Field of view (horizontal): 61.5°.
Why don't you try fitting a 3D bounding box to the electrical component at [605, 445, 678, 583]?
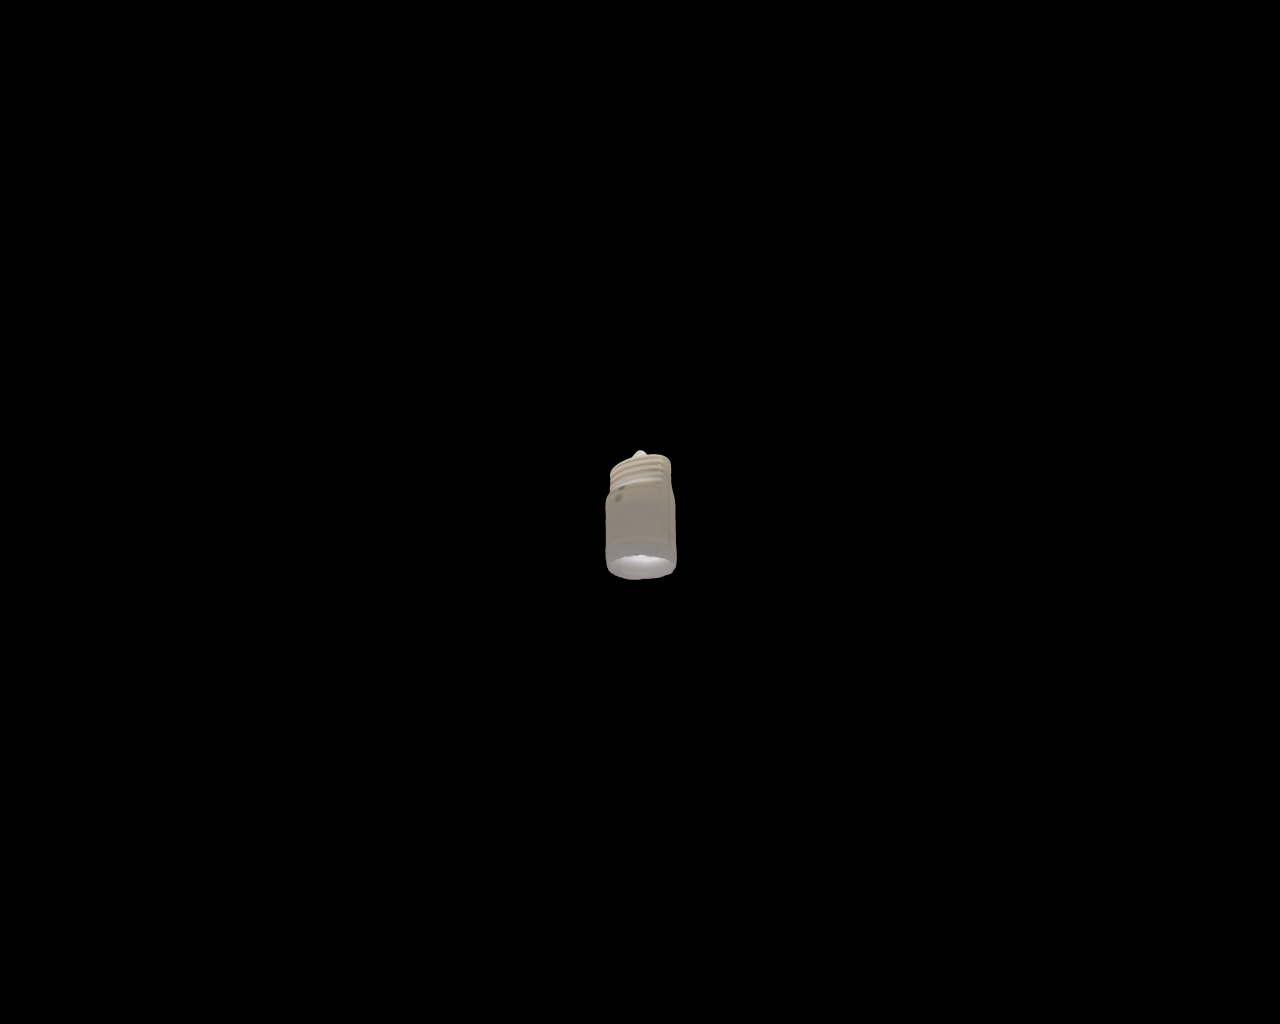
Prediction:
[{"bbox_3d":[0.001,-0.003,0.650,0.043,0.081,0.043,0,-24,0],"label":"electrical component"}]
